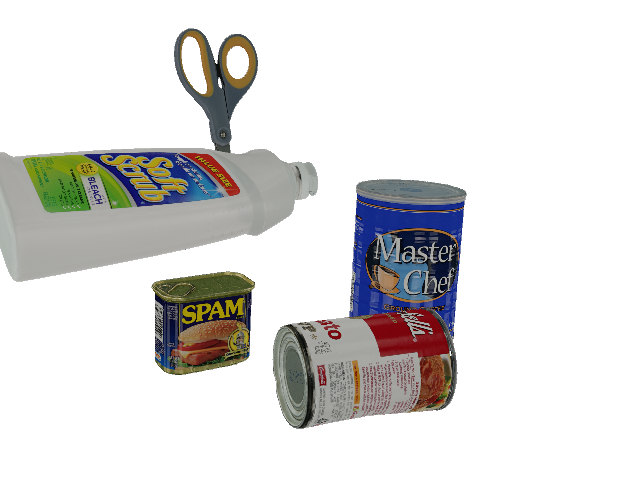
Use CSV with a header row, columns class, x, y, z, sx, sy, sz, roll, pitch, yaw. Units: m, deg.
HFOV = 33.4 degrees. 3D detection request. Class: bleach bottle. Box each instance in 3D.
class,x,y,z,sx,sy,sz,roll,pitch,yaw
bleach bottle,-0.124,-0.036,0.834,0.250,0.068,0.103,-11,47,-24

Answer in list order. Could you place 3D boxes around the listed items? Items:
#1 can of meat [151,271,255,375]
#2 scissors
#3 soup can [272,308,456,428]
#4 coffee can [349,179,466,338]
class,x,y,z,sx,sy,sz,roll,pitch,yaw
can of meat,-0.119,0.084,1.086,0.101,0.084,0.058,-7,20,-30
scissors,-0.086,-0.119,1.069,0.096,0.202,0.016,-26,12,-27
soup can,0.027,0.082,0.690,0.102,0.068,0.069,-5,2,-21
coffee can,0.081,0.019,1.007,0.103,0.140,0.103,3,12,-1
